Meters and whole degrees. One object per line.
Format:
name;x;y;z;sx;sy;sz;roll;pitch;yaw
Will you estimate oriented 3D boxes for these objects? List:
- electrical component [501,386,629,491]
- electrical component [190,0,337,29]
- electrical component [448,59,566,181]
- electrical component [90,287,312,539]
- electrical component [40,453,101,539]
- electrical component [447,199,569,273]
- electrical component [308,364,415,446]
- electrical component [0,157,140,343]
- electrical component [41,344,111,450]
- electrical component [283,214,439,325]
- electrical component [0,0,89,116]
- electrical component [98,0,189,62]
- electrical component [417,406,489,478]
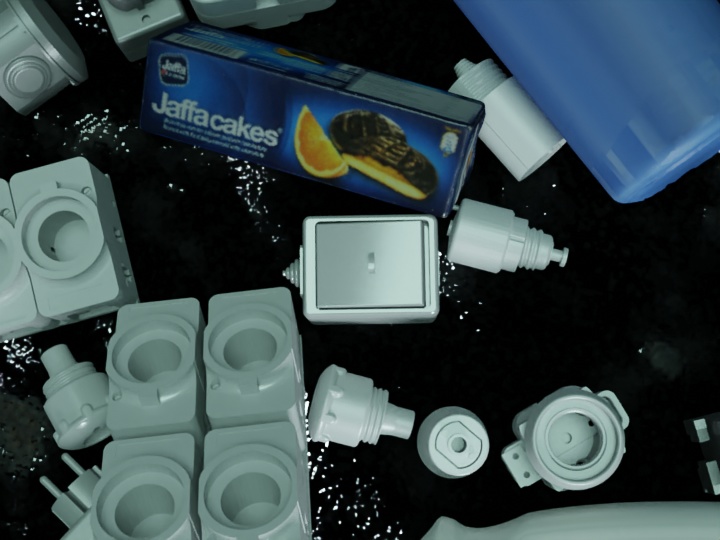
electrical component;0.124;0.100;0.639;0.078;0.057;0.058;-30;82;-2
electrical component;-0.062;-0.190;0.683;0.095;0.059;0.053;-11;82;0
electrical component;0.089;-0.100;0.674;0.043;0.043;0.081;-40;83;-4
electrical component;-0.085;0.098;0.596;0.105;0.060;0.186;-7;48;1
electrical component;-0.158;0.144;0.647;0.077;0.047;0.065;42;85;6
electrical component;0.089;-0.017;0.665;0.078;0.040;0.040;15;83;3
electrical component;0.001;0.086;0.652;0.062;0.048;0.048;15;83;-3
electrical component;-0.224;-0.004;0.661;0.150;0.061;0.089;-15;82;0
electrical component;-0.174;0.075;0.659;0.048;0.048;0.062;-33;74;-3
electrical component;0.000;0.000;0.654;0.096;0.061;0.061;-1;82;2
electrical component;-0.212;-0.141;0.672;0.051;0.080;0.080;-35;83;2
electrical component;-0.143;-0.179;0.675;0.047;0.076;0.065;-23;82;-2
electrical component;0.057;0.103;0.637;0.044;0.065;0.044;0;82;2
